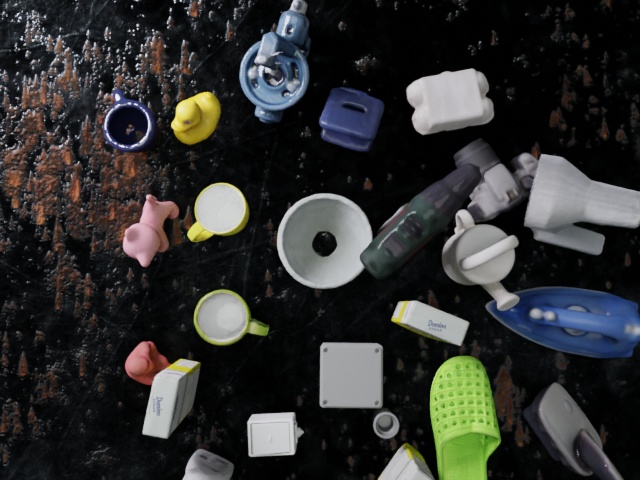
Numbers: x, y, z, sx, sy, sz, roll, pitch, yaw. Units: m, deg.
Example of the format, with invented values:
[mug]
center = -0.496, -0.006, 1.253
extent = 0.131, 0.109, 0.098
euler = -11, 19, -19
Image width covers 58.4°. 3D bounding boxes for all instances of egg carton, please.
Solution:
[egg carton]
center = 0.236, -0.251, 1.042
extent = 0.150, 0.069, 0.107
euler = -11, 85, 0

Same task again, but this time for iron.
[iron]
center = 0.426, 0.137, 0.974
extent = 0.258, 0.141, 0.119
euler = 8, 86, 1

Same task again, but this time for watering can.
[watering can]
center = 0.277, 0.031, 0.957
extent = 0.173, 0.194, 0.101
euler = 44, 87, 4

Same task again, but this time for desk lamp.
[desk lamp]
center = 0.422, -0.056, 0.953
extent = 0.203, 0.213, 0.118
euler = 14, 86, 2

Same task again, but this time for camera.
[camera]
center = 0.313, -0.120, 1.015
extent = 0.143, 0.101, 0.137
euler = -32, 86, -2

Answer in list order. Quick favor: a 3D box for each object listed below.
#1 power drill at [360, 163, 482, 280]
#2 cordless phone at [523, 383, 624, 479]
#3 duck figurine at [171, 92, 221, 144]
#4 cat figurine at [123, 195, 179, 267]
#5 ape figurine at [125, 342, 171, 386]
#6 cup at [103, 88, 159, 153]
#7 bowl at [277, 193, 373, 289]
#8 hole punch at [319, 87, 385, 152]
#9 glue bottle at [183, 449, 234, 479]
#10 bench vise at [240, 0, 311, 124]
[power drill]
center = 0.159, -0.027, 0.955
extent = 0.230, 0.208, 0.075
euler = -45, 86, -3
[cordless phone]
center = 0.424, 0.322, 0.938
extent = 0.094, 0.185, 0.147
euler = -38, 86, -2
[duck figurine]
center = -0.228, -0.228, 1.034
extent = 0.077, 0.086, 0.104
euler = 40, 87, 3
[cat figurine]
center = -0.304, -0.018, 1.002
extent = 0.067, 0.118, 0.128
euler = 12, 86, 2
[ape figurine]
center = -0.307, 0.217, 0.997
extent = 0.076, 0.092, 0.078
euler = -2, 85, 0
[cup]
center = -0.333, -0.205, 1.029
extent = 0.091, 0.095, 0.118
euler = -22, 86, -1
[bowl]
center = 0.009, 0.004, 1.020
extent = 0.167, 0.074, 0.167
euler = 0, 85, 0
[hole punch]
center = 0.056, -0.224, 1.030
extent = 0.108, 0.091, 0.101
euler = 16, 86, 2
[glue bottle]
center = -0.192, 0.395, 0.942
extent = 0.078, 0.173, 0.037
euler = 25, 86, 3
[bench vise]
center = -0.079, -0.323, 0.974
extent = 0.121, 0.219, 0.207
euler = 0, 85, 1
